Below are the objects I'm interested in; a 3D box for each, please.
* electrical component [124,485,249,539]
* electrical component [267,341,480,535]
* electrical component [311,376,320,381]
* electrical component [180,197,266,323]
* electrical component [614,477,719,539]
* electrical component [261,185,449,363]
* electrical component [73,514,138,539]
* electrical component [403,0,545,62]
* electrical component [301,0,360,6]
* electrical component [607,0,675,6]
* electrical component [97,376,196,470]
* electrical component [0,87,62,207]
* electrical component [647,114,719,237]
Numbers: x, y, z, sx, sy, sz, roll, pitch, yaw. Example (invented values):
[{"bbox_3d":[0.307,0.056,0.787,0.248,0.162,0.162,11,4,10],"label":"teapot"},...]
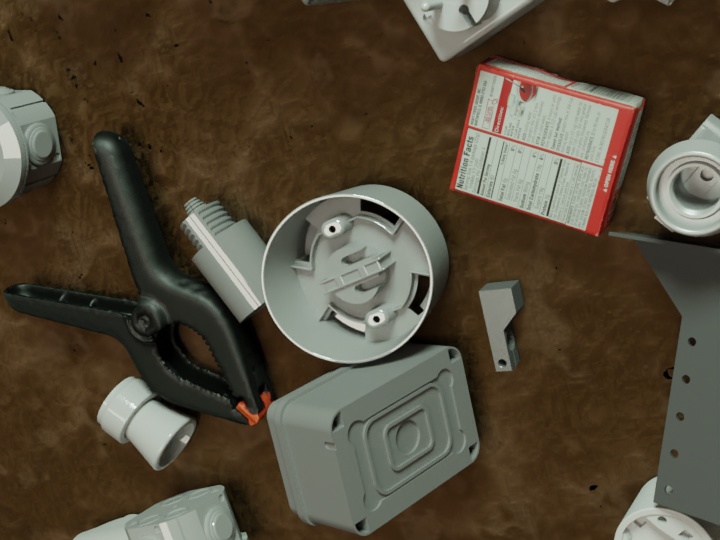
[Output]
[{"bbox_3d":[-0.121,0.188,0.750,0.080,0.080,0.051,-17,94,31],"label":"electrical component"},{"bbox_3d":[0.009,0.094,0.627,0.057,0.113,0.078,2,110,46],"label":"electrical component"},{"bbox_3d":[-0.021,0.099,0.693,0.035,0.035,0.061,-2,104,28],"label":"electrical component"},{"bbox_3d":[-0.083,-0.011,0.680,0.043,0.043,0.081,-39,88,32],"label":"electrical component"},{"bbox_3d":[0.175,0.147,0.602,0.055,0.047,0.055,9,112,24],"label":"electrical component"},{"bbox_3d":[0.000,0.000,0.629,0.099,0.064,0.099,9,112,24],"label":"electrical component"},{"bbox_3d":[-0.170,0.229,0.810,0.077,0.044,0.079,-18,99,30],"label":"electrical component"},{"bbox_3d":[0.054,-0.141,0.544,0.066,0.077,0.047,-31,92,32],"label":"electrical component"},{"bbox_3d":[0.004,-0.193,0.551,0.113,0.078,0.057,-39,85,32],"label":"electrical component"},{"bbox_3d":[0.138,-0.149,0.505,0.077,0.066,0.047,32,119,14],"label":"electrical component"},{"bbox_3d":[-0.150,0.107,0.756,0.055,0.045,0.045,34,120,13],"label":"electrical component"},{"bbox_3d":[-0.248,-0.085,0.733,0.080,0.051,0.080,9,112,24],"label":"electrical component"},{"bbox_3d":[0.170,-0.044,0.532,0.048,0.055,0.066,41,121,9],"label":"electrical component"}]
